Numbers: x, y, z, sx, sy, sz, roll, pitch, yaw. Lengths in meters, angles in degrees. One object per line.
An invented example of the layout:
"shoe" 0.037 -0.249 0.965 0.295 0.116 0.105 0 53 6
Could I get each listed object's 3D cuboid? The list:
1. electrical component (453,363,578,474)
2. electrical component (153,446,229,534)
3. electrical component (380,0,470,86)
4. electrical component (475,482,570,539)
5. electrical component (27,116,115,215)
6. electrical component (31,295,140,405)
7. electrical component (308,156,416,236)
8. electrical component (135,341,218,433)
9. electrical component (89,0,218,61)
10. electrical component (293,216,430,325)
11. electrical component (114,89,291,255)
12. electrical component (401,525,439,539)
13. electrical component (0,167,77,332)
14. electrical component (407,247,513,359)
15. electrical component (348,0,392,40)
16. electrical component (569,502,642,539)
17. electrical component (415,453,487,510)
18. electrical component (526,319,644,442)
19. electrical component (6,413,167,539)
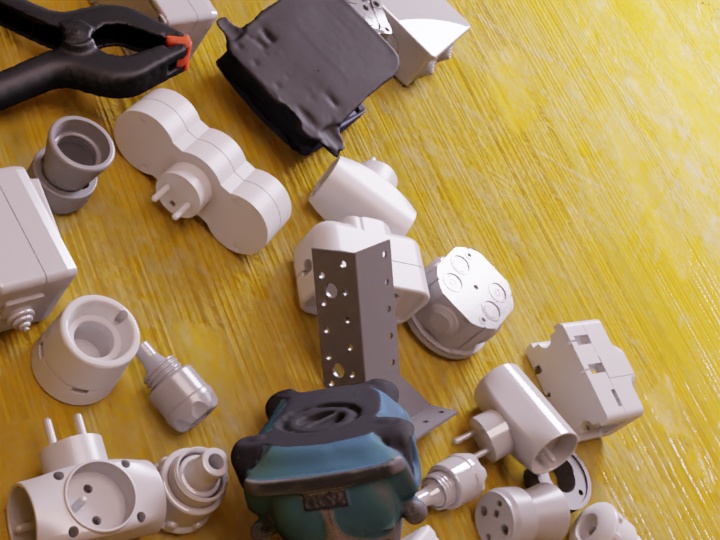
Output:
"electrical component" 0.109 0.119 0.810 0.079 0.043 0.077 -25 49 -16
"electrical component" -0.099 0.125 0.638 0.048 0.062 0.048 20 49 -25
"electrical component" 0.044 -0.232 1.023 0.100 0.048 0.099 44 43 -1
"electrical component" 0.117 0.178 0.777 0.055 0.045 0.045 2 58 -36
"electrical component" -0.194 -0.069 0.715 0.045 0.055 0.045 20 49 -25
"electrical component" -0.166 0.048 0.656 0.055 0.047 0.055 20 49 -25
"electrical component" 0.007 -0.062 0.871 0.077 0.044 0.079 36 44 -10
"electrical component" -0.121 0.071 0.683 0.061 0.035 0.035 48 43 6
"electrical component" -0.163 -0.213 0.841 0.061 0.062 0.096 -23 75 -44
"electrical component" 0.000 0.000 0.813 0.095 0.054 0.059 11 54 -31
"electrical component" -0.120 -0.062 0.768 0.138 0.052 0.073 42 44 -4
"electrical component" 0.041 0.222 0.674 0.096 0.062 0.061 48 43 3
"electrical component" -0.213 -0.006 0.649 0.061 0.062 0.096 -18 71 -44
"electrical component" 0.078 0.026 0.855 0.080 0.051 0.080 20 49 -25
"electrical component" -0.007 -0.209 0.956 0.042 0.064 0.081 0 60 -36
"electrical component" 0.193 0.209 0.813 0.062 0.048 0.048 37 44 -19
"electrical component" 0.060 0.153 0.759 0.061 0.035 0.035 -18 71 -41
"electrical component" 0.188 0.091 0.891 0.056 0.050 0.089 -3 61 -38
"electrical component" -0.159 0.119 0.610 0.077 0.044 0.079 -4 62 -39
